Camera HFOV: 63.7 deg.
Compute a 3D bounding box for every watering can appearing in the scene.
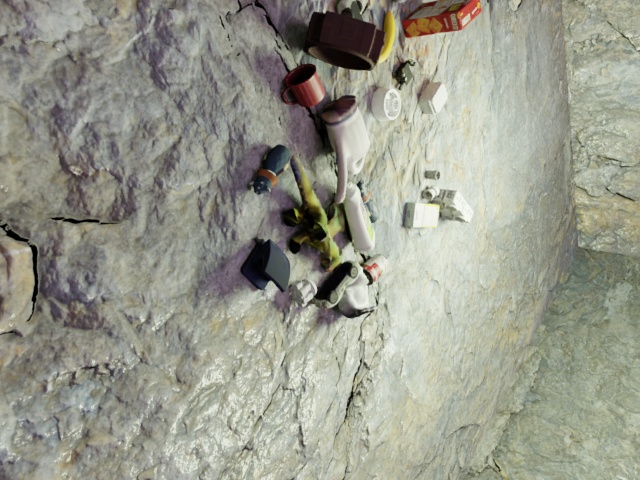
[{"bbox_3d":[0.074,-0.280,1.490,0.220,0.103,0.356,66,30,-32],"label":"watering can"}]

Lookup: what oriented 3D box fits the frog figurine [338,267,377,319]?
[{"bbox_3d":[0.105,0.168,1.669,0.138,0.120,0.161,-7,67,-40],"label":"frog figurine"}]

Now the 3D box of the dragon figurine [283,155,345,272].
[{"bbox_3d":[0.005,-0.076,1.511,0.247,0.122,0.404,-43,131,-57],"label":"dragon figurine"}]
